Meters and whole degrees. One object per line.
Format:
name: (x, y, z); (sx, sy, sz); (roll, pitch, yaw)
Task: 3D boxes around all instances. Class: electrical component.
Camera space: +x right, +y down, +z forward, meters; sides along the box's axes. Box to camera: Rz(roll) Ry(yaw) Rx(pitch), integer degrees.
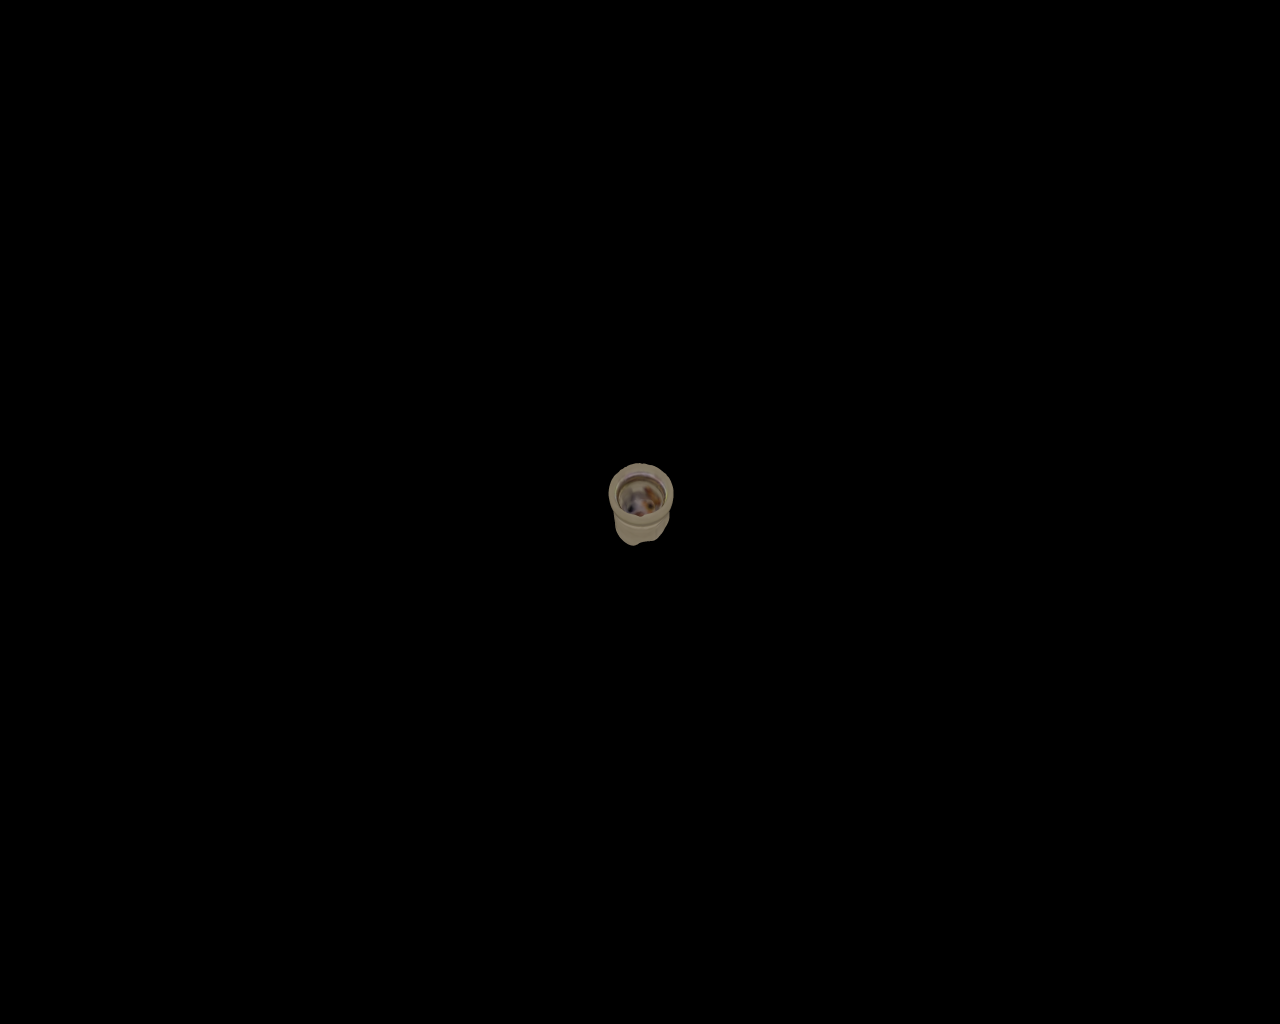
electrical component: (0.001, -0.003, 0.650); (0.040, 0.040, 0.046); (0, -29, 0)
